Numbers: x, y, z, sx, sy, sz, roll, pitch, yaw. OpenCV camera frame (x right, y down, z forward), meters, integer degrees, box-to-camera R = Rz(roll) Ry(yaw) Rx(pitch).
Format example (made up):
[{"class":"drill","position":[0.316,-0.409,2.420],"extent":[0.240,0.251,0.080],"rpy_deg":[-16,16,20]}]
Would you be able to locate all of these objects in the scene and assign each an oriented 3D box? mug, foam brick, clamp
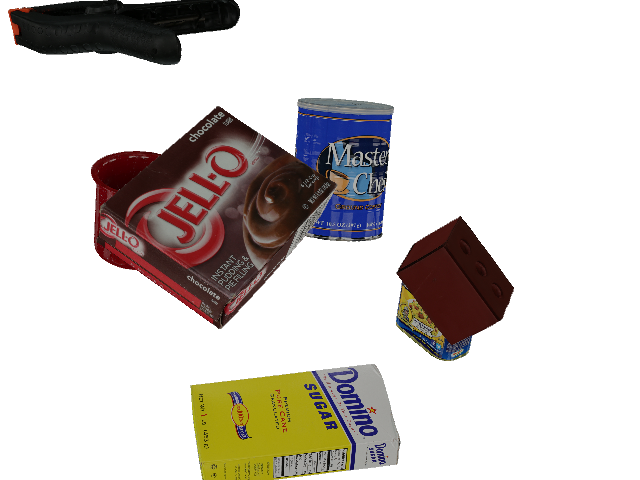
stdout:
[{"class":"mug","position":[-0.166,-0.020,0.969],"extent":[0.093,0.081,0.117],"rpy_deg":[10,29,1]},{"class":"foam brick","position":[0.108,0.033,0.847],"extent":[0.051,0.078,0.053],"rpy_deg":[-32,12,32]},{"class":"clamp","position":[-0.147,-0.161,0.795],"extent":[0.172,0.039,0.120],"rpy_deg":[11,23,25]}]

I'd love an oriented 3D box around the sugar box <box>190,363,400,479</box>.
[{"class":"sugar box","position":[-0.024,0.165,0.959],"extent":[0.176,0.048,0.093],"rpy_deg":[-8,43,-7]}]

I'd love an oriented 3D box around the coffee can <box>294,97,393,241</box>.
[{"class":"coffee can","position":[0.022,-0.078,1.147],"extent":[0.103,0.140,0.103],"rpy_deg":[4,12,-1]}]

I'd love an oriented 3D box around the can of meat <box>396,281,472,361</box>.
[{"class":"can of meat","position":[0.136,0.080,1.240],"extent":[0.057,0.084,0.102],"rpy_deg":[-19,41,-32]}]

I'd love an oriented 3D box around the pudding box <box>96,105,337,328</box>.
[{"class":"pudding box","position":[-0.058,-0.016,0.612],"extent":[0.090,0.039,0.113],"rpy_deg":[34,49,9]}]
